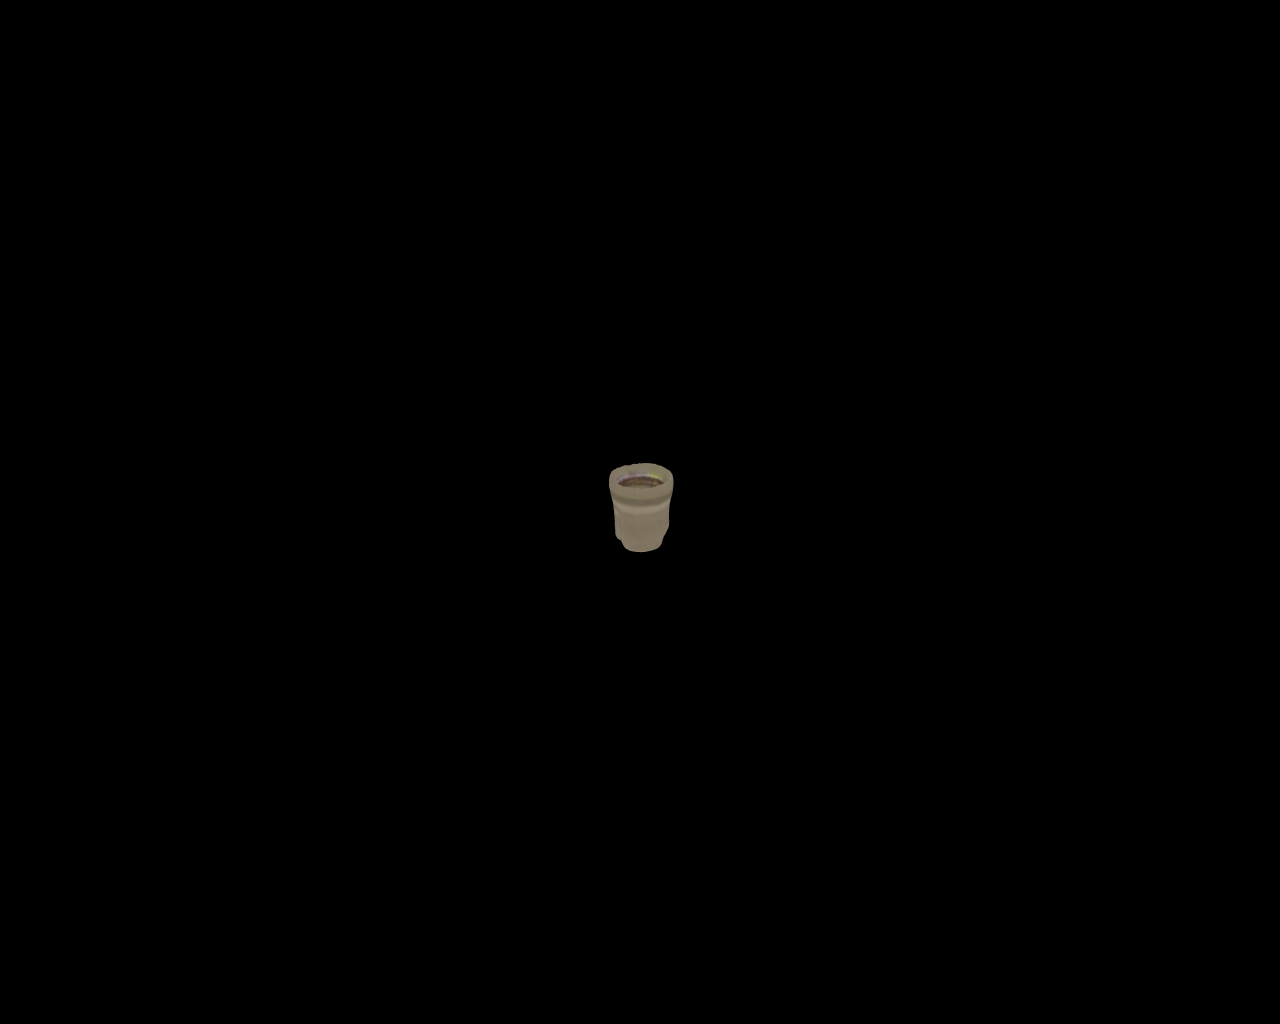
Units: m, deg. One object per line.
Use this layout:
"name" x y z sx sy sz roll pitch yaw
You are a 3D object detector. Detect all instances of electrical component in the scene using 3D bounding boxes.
"electrical component" 0.001 -0.003 0.650 0.040 0.046 0.040 0 27 0
